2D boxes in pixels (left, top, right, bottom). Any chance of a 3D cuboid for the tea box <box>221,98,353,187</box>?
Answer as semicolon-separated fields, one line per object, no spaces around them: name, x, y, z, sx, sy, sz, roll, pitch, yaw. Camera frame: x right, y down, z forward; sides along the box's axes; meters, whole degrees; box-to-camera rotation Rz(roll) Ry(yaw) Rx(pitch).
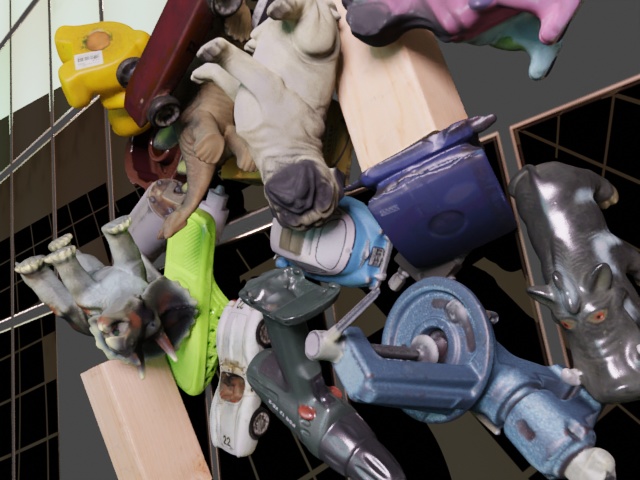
tea box;-0.043;-0.118;0.669;0.170;0.068;0.098;3;86;41

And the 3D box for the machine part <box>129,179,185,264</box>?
machine part;-0.257;-0.020;0.826;0.243;0.079;0.079;-38;61;43

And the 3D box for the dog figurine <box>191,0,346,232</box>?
dog figurine;-0.011;-0.124;0.527;0.172;0.121;0.190;-35;101;-3

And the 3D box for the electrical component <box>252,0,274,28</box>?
electrical component;-0.031;-0.268;0.683;0.134;0.058;0.114;42;114;36

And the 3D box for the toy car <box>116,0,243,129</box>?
toy car;-0.148;-0.208;0.563;0.089;0.053;0.202;47;117;21

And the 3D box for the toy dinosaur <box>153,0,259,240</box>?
toy dinosaur;-0.127;-0.225;0.655;0.199;0.105;0.471;8;79;45

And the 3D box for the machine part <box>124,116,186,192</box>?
machine part;-0.241;-0.152;0.858;0.179;0.056;0.179;-7;79;40

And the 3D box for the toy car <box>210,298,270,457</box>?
toy car;-0.103;0.174;0.698;0.074;0.056;0.201;1;86;42

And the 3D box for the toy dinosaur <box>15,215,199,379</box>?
toy dinosaur;-0.305;0.083;0.744;0.405;0.131;0.192;-6;113;51

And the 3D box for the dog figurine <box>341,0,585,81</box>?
dog figurine;0.121;-0.240;0.454;0.219;0.108;0.191;28;97;13

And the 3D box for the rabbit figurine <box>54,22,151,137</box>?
rabbit figurine;-0.282;-0.226;0.782;0.122;0.162;0.173;59;163;29

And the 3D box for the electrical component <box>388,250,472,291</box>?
electrical component;0.111;0.024;0.545;0.094;0.021;0.063;-53;55;16

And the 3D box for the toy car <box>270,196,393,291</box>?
toy car;-0.001;-0.002;0.598;0.162;0.103;0.109;24;102;43

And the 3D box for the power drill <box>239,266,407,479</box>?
power drill;-0.004;0.139;0.564;0.232;0.086;0.207;21;135;47

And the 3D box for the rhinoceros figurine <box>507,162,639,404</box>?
rhinoceros figurine;0.204;0.025;0.408;0.073;0.112;0.190;-27;61;34

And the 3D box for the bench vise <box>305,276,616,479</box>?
bench vise;0.101;0.109;0.417;0.128;0.240;0.224;-57;37;26

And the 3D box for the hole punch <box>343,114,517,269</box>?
hole punch;0.108;-0.036;0.485;0.142;0.115;0.092;-22;72;21
